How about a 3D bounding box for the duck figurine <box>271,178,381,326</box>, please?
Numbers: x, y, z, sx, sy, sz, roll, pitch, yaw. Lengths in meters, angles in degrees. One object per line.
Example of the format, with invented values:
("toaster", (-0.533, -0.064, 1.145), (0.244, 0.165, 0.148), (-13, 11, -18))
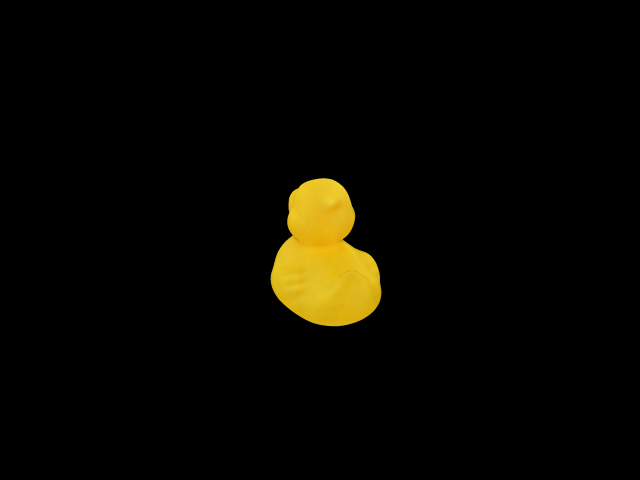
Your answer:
("duck figurine", (0.004, 0.001, 0.400), (0.078, 0.086, 0.104), (-12, 33, -19))
